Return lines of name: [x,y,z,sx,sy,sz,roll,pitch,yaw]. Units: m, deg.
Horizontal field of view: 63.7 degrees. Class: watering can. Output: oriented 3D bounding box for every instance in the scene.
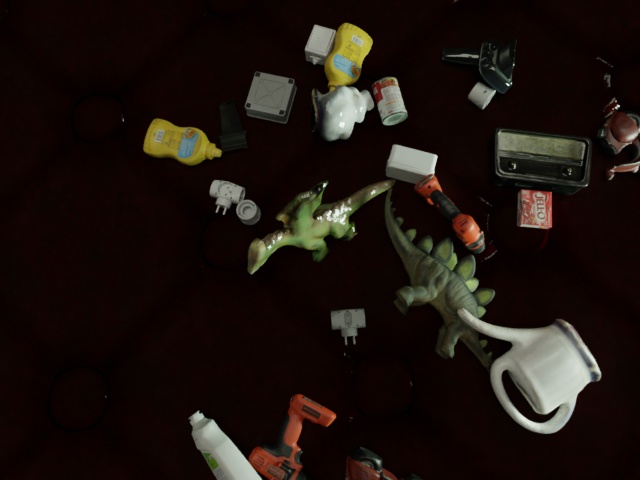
watering can: [0.456,0.248,1.106,0.225,0.104,0.346,-32,96,-4]

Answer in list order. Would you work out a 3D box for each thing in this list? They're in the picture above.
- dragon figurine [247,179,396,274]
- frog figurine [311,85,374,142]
dragon figurine: [0.004,-0.058,1.158,0.411,0.240,0.123,-38,74,-4]
frog figurine: [0.061,-0.316,1.282,0.159,0.124,0.135,-5,110,-7]
